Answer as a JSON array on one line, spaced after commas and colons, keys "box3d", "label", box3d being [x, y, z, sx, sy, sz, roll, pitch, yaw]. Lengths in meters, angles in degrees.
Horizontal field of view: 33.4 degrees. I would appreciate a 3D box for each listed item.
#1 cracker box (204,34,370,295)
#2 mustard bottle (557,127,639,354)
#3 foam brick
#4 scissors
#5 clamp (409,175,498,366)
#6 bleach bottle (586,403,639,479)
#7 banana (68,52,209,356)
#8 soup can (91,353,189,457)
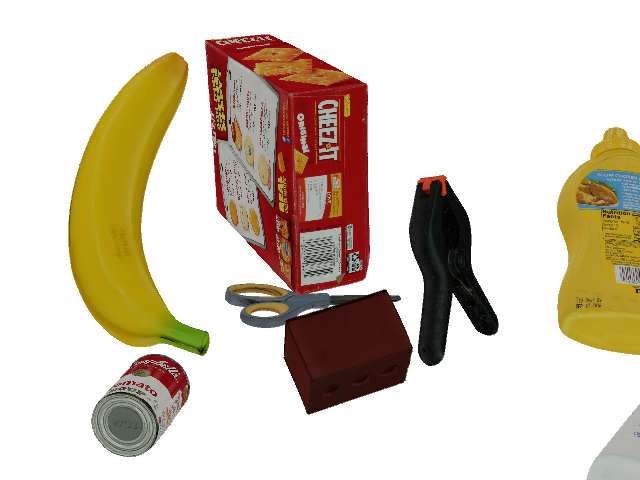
[{"box3d": [-0.030, -0.073, 0.895, 0.072, 0.164, 0.214, -10, 24, -20], "label": "cracker box"}, {"box3d": [0.230, -0.009, 0.815, 0.096, 0.191, 0.058, 8, -34, -1], "label": "mustard bottle"}, {"box3d": [0.018, 0.078, 0.747, 0.078, 0.051, 0.053, -17, -34, -15], "label": "foam brick"}, {"box3d": [-0.007, 0.075, 1.189, 0.201, 0.016, 0.096, 5, 24, -2], "label": "scissors"}, {"box3d": [0.112, 0.029, 0.985, 0.039, 0.171, 0.120, -11, 13, 35], "label": "clamp"}, {"box3d": [0.249, 0.106, 0.628, 0.103, 0.068, 0.250, 19, 29, 32], "label": "bleach bottle"}, {"box3d": [-0.099, -0.019, 0.568, 0.069, 0.198, 0.037, -5, -32, -6], "label": "banana"}, {"box3d": [-0.176, 0.161, 1.050, 0.068, 0.068, 0.102, 0, 15, 11], "label": "soup can"}]
